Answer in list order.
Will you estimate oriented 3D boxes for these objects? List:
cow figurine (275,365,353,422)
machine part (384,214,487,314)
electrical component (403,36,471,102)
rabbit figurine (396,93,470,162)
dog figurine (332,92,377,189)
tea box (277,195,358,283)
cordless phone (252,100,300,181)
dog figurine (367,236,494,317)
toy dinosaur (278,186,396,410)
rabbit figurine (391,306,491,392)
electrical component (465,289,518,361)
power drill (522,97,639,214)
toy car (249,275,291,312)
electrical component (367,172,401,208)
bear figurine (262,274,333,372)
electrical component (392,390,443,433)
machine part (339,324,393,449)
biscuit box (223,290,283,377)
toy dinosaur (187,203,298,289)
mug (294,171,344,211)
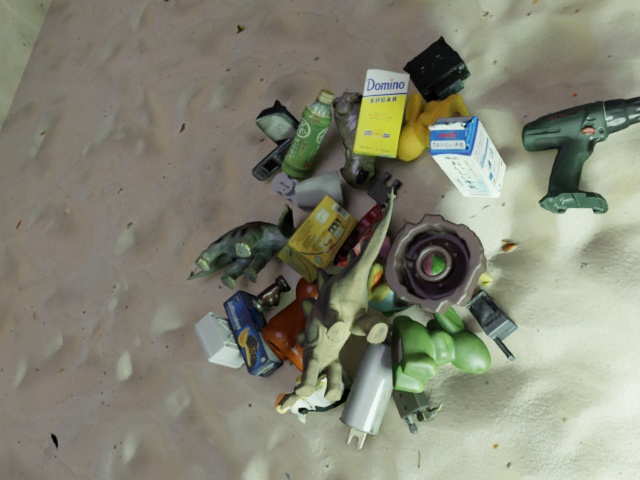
[{"bbox_3d":[-0.008,0.318,1.096,0.167,0.098,0.068,-35,15,20],"label":"cow figurine"},{"bbox_3d":[0.204,0.043,0.954,0.179,0.056,0.179,-8,71,26],"label":"machine part"},{"bbox_3d":[0.265,-0.371,1.202,0.115,0.058,0.134,-38,55,18],"label":"electrical component"},{"bbox_3d":[0.224,-0.233,1.141,0.173,0.122,0.162,-23,67,47],"label":"rabbit figurine"},{"bbox_3d":[0.070,-0.227,1.233,0.173,0.121,0.190,26,88,38],"label":"dog figurine"},{"bbox_3d":[-0.002,-0.003,1.148,0.169,0.098,0.068,-50,2,-37],"label":"tea box"},{"bbox_3d":[-0.124,-0.243,1.351,0.184,0.146,0.089,-43,45,9],"label":"cordless phone"},{"bbox_3d":[0.212,0.068,1.032,0.219,0.108,0.191,10,76,33],"label":"dog figurine"},{"bbox_3d":[0.036,0.127,0.992,0.471,0.105,0.199,-58,26,18],"label":"toy dinosaur"},{"bbox_3d":[0.218,0.197,0.973,0.170,0.121,0.159,4,45,-4],"label":"rabbit figurine"},{"bbox_3d":[0.314,0.151,0.948,0.048,0.074,0.119,-44,50,13],"label":"electrical component"},{"bbox_3d":[0.478,-0.153,0.958,0.232,0.086,0.207,0,75,35],"label":"power drill"},{"bbox_3d":[-0.109,0.123,1.185,0.089,0.202,0.053,-34,90,-11],"label":"toy car"},{"bbox_3d":[0.136,-0.104,1.202,0.094,0.021,0.063,-52,52,6],"label":"electrical component"},{"bbox_3d":[-0.033,0.164,1.164,0.120,0.131,0.196,11,53,48],"label":"bear figurine"},{"bbox_3d":[0.180,0.296,1.001,0.078,0.045,0.102,-58,43,38],"label":"electrical component"},{"bbox_3d":[0.102,0.279,1.035,0.079,0.079,0.243,15,81,37],"label":"machine part"},{"bbox_3d":[-0.158,0.214,1.245,0.063,0.059,0.203,-39,55,15],"label":"biscuit box"},{"bbox_3d":[-0.171,0.013,1.301,0.405,0.131,0.192,-7,30,44],"label":"toy dinosaur"},{"bbox_3d":[-0.002,-0.100,1.242,0.107,0.109,0.081,-8,26,2],"label":"mug"}]
